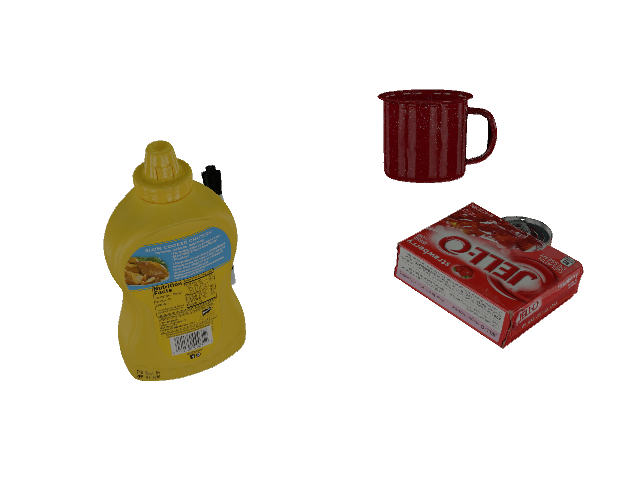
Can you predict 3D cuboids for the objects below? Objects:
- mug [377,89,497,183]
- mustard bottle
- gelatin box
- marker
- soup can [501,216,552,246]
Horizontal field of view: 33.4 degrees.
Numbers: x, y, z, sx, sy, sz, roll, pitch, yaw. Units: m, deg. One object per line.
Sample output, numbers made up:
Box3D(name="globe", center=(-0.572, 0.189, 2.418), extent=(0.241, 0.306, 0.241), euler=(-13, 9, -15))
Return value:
Box3D(name="mug", center=(0.115, -0.103, 1.052), extent=(0.117, 0.081, 0.093), euler=(2, 15, 10))
Box3D(name="mustard bottle", center=(-0.107, 0.013, 0.777), extent=(0.096, 0.192, 0.058), euler=(-16, 40, -18))
Box3D(name="gelatin box", center=(0.102, 0.018, 0.649), extent=(0.073, 0.030, 0.089), euler=(-27, 47, -37))
Box3D(name="marker", center=(-0.100, -0.014, 1.049), extent=(0.020, 0.121, 0.020), euler=(-6, 16, 2))
Box3D(name="soup can", center=(0.214, 0.033, 1.169), extent=(0.068, 0.102, 0.068), euler=(0, 30, 0))
